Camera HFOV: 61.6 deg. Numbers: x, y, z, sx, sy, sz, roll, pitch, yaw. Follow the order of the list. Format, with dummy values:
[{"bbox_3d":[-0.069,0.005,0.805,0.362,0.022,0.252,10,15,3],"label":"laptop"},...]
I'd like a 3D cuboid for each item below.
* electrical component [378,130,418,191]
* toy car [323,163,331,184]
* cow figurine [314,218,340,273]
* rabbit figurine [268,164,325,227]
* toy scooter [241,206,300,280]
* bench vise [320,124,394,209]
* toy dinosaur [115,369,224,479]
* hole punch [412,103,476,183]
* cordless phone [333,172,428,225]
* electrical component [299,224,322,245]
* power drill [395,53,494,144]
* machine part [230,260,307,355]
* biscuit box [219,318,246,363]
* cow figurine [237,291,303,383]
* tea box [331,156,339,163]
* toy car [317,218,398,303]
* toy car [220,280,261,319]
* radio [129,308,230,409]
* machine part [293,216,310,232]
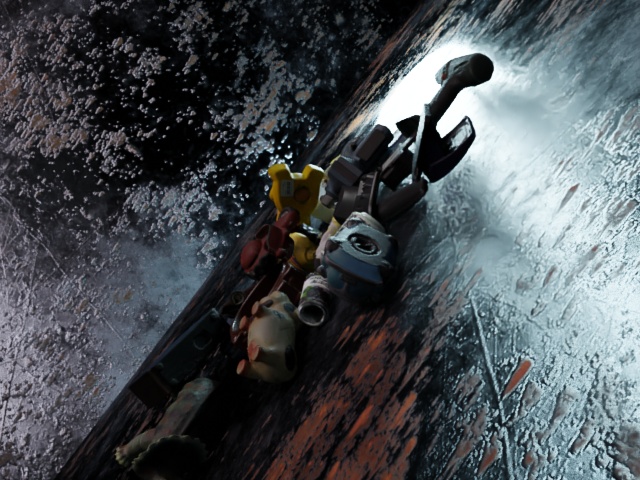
[{"bbox_3d":[0.172,-0.164,1.093,0.119,0.047,0.075,-47,14,20],"label":"electrical component"},{"bbox_3d":[0.021,-0.135,1.427,0.073,0.056,0.201,-58,-6,-20],"label":"toy car"},{"bbox_3d":[0.029,0.014,1.079,0.098,0.068,0.167,-55,9,24],"label":"cow figurine"},{"bbox_3d":[-0.060,-0.103,1.231,0.122,0.162,0.173,-12,18,-16],"label":"rabbit figurine"},{"bbox_3d":[-0.102,0.022,1.113,0.184,0.075,0.135,-48,24,22],"label":"toy scooter"},{"bbox_3d":[0.086,-0.149,1.224,0.223,0.129,0.240,-63,-7,-4],"label":"bench vise"},{"bbox_3d":[-0.256,0.352,1.060,0.192,0.131,0.405,-30,18,31],"label":"toy dinosaur"},{"bbox_3d":[0.207,-0.161,0.920,0.142,0.092,0.115,-80,0,-59],"label":"hole punch"},{"bbox_3d":[0.124,-0.086,1.013,0.184,0.088,0.147,-31,26,33],"label":"cordless phone"},{"bbox_3d":[-0.002,-0.003,1.158,0.021,0.094,0.063,-57,8,10],"label":"electrical component"},{"bbox_3d":[0.254,-0.296,1.127,0.207,0.086,0.232,-46,14,-7],"label":"power drill"},{"bbox_3d":[-0.102,0.144,1.133,0.201,0.087,0.201,-53,11,-3],"label":"machine part"},{"bbox_3d":[-0.194,0.217,1.319,0.063,0.059,0.203,-51,13,13],"label":"biscuit box"},{"bbox_3d":[-0.074,0.165,0.948,0.085,0.127,0.195,-47,28,27],"label":"cow figurine"},{"bbox_3d":[0.070,-0.190,1.482,0.098,0.068,0.170,-57,15,-18],"label":"tea box"},{"bbox_3d":[0.055,0.041,0.834,0.102,0.109,0.162,-66,-4,29],"label":"toy car"},{"bbox_3d":[-0.148,0.127,1.286,0.202,0.053,0.089,-31,-13,-34],"label":"toy car"},{"bbox_3d":[-0.301,0.255,1.184,0.131,0.073,0.229,-38,7,46],"label":"radio"},{"bbox_3d":[-0.056,-0.043,1.388,0.179,0.056,0.179,-168,87,-89],"label":"machine part"}]
